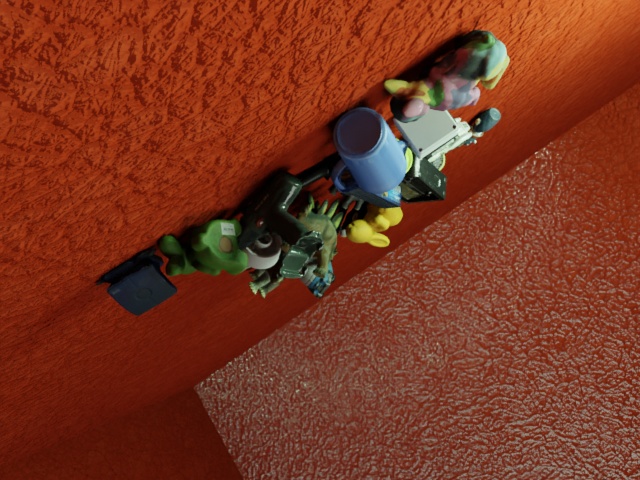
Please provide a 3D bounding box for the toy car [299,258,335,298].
[{"bbox_3d":[-0.023,0.094,1.607,0.103,0.162,0.109,25,118,-22],"label":"toy car"}]

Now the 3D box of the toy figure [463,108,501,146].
[{"bbox_3d":[0.490,-0.345,1.651,0.154,0.064,0.058,-43,-158,57],"label":"toy figure"}]

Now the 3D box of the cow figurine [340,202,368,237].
[{"bbox_3d":[0.123,-0.085,1.656,0.167,0.068,0.098,-61,167,-17],"label":"cow figurine"}]

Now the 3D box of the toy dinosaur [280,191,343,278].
[{"bbox_3d":[-0.003,-0.004,1.396,0.471,0.105,0.198,75,35,-68],"label":"toy dinosaur"}]

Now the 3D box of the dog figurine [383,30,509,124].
[{"bbox_3d":[0.232,-0.306,1.038,0.219,0.108,0.191,-23,166,-29],"label":"dog figurine"}]

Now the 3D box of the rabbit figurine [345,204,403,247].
[{"bbox_3d":[0.149,-0.052,1.576,0.173,0.122,0.162,-39,141,-12],"label":"rabbit figurine"}]

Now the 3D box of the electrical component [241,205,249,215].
[{"bbox_3d":[-0.141,-0.048,1.247,0.075,0.048,0.119,-33,170,1],"label":"electrical component"}]

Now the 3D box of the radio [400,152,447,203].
[{"bbox_3d":[0.250,-0.165,1.461,0.131,0.073,0.229,-1,168,34],"label":"radio"}]

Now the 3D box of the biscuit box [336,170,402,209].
[{"bbox_3d":[0.128,-0.133,1.354,0.063,0.059,0.202,-5,163,41],"label":"biscuit box"}]

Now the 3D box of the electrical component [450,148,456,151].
[{"bbox_3d":[0.396,-0.306,1.613,0.078,0.045,0.102,0,155,-13],"label":"electrical component"}]

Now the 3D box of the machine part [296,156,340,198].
[{"bbox_3d":[-0.008,-0.146,1.225,0.139,0.039,0.084,-31,176,-15],"label":"machine part"}]

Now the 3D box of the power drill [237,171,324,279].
[{"bbox_3d":[-0.091,-0.012,1.125,0.086,0.207,0.232,18,115,-41],"label":"power drill"}]

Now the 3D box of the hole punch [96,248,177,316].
[{"bbox_3d":[-0.374,0.091,1.120,0.142,0.092,0.115,-29,164,0],"label":"hole punch"}]

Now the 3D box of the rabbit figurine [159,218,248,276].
[{"bbox_3d":[-0.260,0.036,1.132,0.170,0.121,0.159,-23,172,36],"label":"rabbit figurine"}]

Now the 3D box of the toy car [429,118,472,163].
[{"bbox_3d":[0.330,-0.268,1.505,0.202,0.073,0.056,-33,166,0],"label":"toy car"}]

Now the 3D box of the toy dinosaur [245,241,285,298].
[{"bbox_3d":[-0.133,0.072,1.611,0.192,0.131,0.404,-32,174,1],"label":"toy dinosaur"}]

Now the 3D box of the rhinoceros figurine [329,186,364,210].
[{"bbox_3d":[0.108,-0.143,1.468,0.112,0.073,0.190,-51,159,27],"label":"rhinoceros figurine"}]

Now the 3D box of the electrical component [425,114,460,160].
[{"bbox_3d":[0.302,-0.279,1.407,0.115,0.058,0.134,-36,159,7],"label":"electrical component"}]
